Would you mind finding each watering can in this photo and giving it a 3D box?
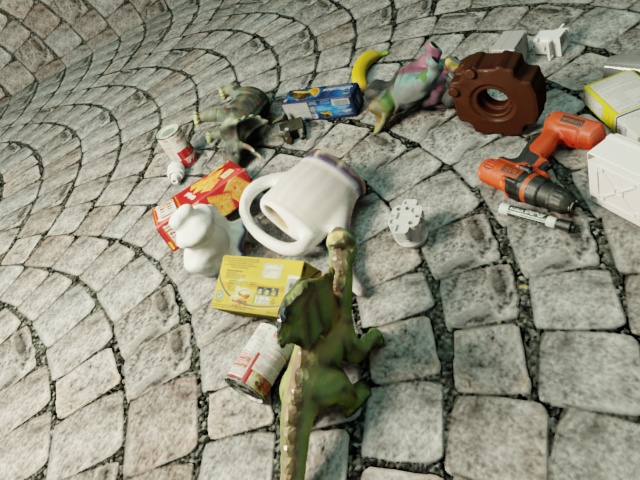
[{"bbox_3d":[0.003,-0.048,0.960,0.351,0.102,0.227,32,69,32],"label":"watering can"}]

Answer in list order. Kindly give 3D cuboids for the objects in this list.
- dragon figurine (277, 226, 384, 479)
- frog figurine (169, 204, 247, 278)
[{"bbox_3d":[-0.017,0.150,0.662,0.122,0.237,0.420,2,47,24],"label":"dragon figurine"},{"bbox_3d":[-0.224,-0.003,0.972,0.123,0.158,0.138,9,81,48],"label":"frog figurine"}]
